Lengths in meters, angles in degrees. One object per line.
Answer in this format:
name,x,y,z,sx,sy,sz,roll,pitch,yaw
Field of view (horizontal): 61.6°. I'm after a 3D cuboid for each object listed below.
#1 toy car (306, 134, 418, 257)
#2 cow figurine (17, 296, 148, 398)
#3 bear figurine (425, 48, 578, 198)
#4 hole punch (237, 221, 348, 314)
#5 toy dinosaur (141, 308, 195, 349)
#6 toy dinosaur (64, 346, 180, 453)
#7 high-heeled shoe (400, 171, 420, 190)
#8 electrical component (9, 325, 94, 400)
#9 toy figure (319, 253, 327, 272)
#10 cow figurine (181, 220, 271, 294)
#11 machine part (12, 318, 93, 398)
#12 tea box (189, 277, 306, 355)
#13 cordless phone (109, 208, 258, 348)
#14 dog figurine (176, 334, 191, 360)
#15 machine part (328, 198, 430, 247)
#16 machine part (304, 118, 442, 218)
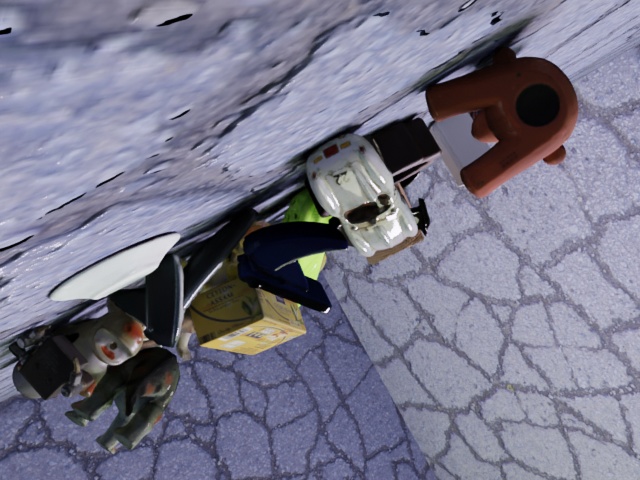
toy car,0.049,-0.038,0.556,0.073,0.056,0.201,-26,146,11
cow figurine,-0.305,0.141,0.727,0.195,0.085,0.127,-17,-147,37
bear figurine,0.187,-0.126,0.556,0.132,0.120,0.196,-26,-174,13
hole punch,-0.033,0.016,0.623,0.142,0.116,0.092,-118,-132,-73
toy dinosaur,-0.156,0.059,0.943,0.471,0.105,0.199,-35,-170,-36
toy dinosaur,-0.289,0.227,0.857,0.405,0.131,0.192,-24,-154,50
high-heeled shoe,0.075,-0.063,0.982,0.249,0.086,0.145,-47,-157,-9
electrical component,-0.319,0.145,0.636,0.078,0.102,0.045,-39,175,5
toy figure,-0.022,0.005,1.143,0.089,0.082,0.180,12,-151,5
cow figurine,-0.117,0.021,0.750,0.167,0.068,0.098,-26,-175,22
machine part,-0.420,0.196,0.882,0.243,0.079,0.079,-28,180,21
tea box,-0.095,0.107,0.743,0.098,0.068,0.169,-23,160,8
cordless phone,-0.150,0.035,0.638,0.184,0.088,0.146,-49,-174,-19
dog figurine,-0.275,0.118,1.063,0.172,0.121,0.190,25,105,-40
machine part,0.079,-0.020,0.719,0.139,0.039,0.084,-10,145,-4
machine part,0.062,-0.087,0.664,0.179,0.056,0.179,-28,179,-1
